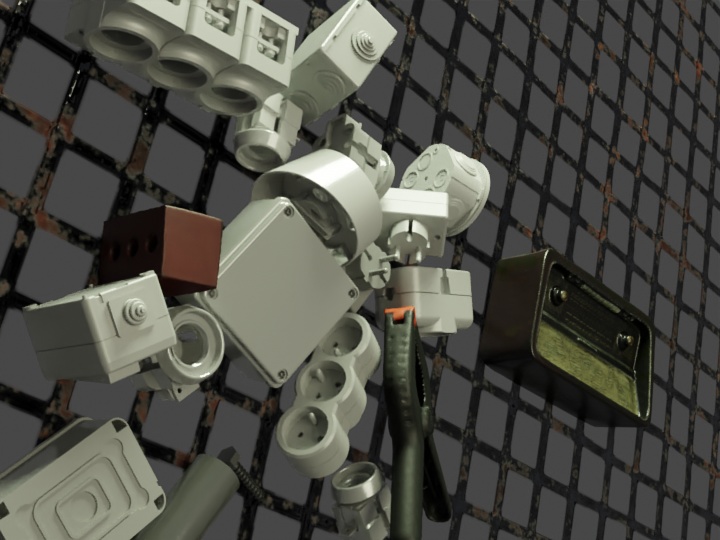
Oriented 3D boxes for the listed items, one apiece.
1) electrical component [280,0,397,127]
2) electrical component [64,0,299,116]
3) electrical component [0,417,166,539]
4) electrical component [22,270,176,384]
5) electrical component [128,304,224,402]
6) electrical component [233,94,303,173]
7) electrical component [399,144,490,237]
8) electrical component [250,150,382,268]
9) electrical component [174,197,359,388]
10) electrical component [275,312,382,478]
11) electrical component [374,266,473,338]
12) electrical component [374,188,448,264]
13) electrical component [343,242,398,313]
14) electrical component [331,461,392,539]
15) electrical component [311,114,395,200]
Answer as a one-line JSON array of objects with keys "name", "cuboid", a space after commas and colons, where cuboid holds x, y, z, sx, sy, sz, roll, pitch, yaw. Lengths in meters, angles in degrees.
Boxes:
[{"name": "electrical component", "cuboid": [-0.023, -0.179, 0.926, 0.048, 0.100, 0.099, 43, 52, -17]}, {"name": "electrical component", "cuboid": [-0.134, -0.175, 0.814, 0.150, 0.089, 0.061, 23, 66, -42]}, {"name": "electrical component", "cuboid": [-0.196, 0.155, 0.706, 0.113, 0.057, 0.078, -38, 109, -44]}, {"name": "electrical component", "cuboid": [-0.171, 0.041, 0.726, 0.062, 0.096, 0.061, -23, 100, -46]}, {"name": "electrical component", "cuboid": [-0.137, 0.057, 0.787, 0.058, 0.057, 0.078, -37, 109, -44]}, {"name": "electrical component", "cuboid": [-0.079, -0.115, 0.893, 0.066, 0.048, 0.055, 33, 52, -38]}, {"name": "electrical component", "cuboid": [0.080, -0.076, 1.027, 0.051, 0.080, 0.080, 28, 63, -34]}, {"name": "electrical component", "cuboid": [-0.033, -0.048, 0.882, 0.064, 0.099, 0.099, -36, 108, -35]}, {"name": "electrical component", "cuboid": [-0.073, 0.017, 0.847, 0.108, 0.056, 0.108, -49, 118, -22]}, {"name": "electrical component", "cuboid": [-0.020, 0.112, 0.905, 0.073, 0.052, 0.138, 65, 39, -50]}, {"name": "electrical component", "cuboid": [0.060, 0.031, 1.001, 0.095, 0.054, 0.059, 5, 78, -46]}, {"name": "electrical component", "cuboid": [0.044, -0.032, 0.964, 0.076, 0.066, 0.047, -84, 178, -50]}, {"name": "electrical component", "cuboid": [0.000, 0.000, 0.928, 0.047, 0.077, 0.065, 57, 47, -22]}, {"name": "electrical component", "cuboid": [0.003, 0.198, 0.915, 0.066, 0.048, 0.055, -37, 116, -44]}, {"name": "electrical component", "cuboid": [-0.007, -0.090, 0.954, 0.057, 0.058, 0.078, 33, 53, -36]}]
